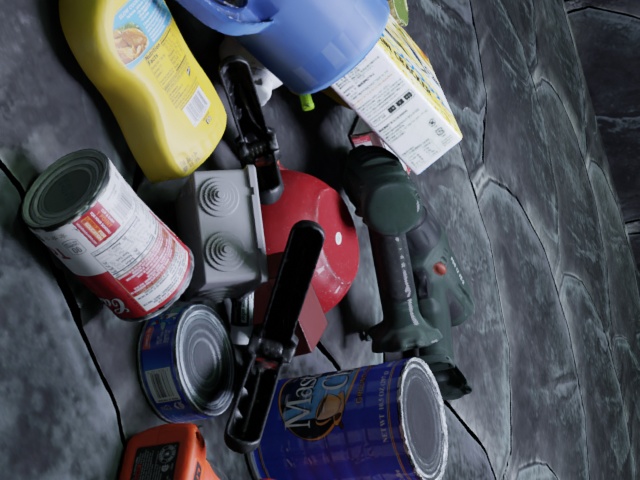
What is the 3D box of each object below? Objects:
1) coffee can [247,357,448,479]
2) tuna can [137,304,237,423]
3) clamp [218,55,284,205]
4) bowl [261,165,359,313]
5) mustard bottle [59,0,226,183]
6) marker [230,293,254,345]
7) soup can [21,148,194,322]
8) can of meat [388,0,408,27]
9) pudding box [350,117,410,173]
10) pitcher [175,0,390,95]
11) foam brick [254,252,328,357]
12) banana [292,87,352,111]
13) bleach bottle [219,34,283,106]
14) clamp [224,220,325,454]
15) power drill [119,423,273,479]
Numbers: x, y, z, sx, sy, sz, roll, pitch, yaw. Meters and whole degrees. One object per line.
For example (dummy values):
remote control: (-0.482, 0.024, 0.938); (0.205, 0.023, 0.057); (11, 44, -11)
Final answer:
coffee can: (0.022, 0.158, 0.882); (0.102, 0.140, 0.103); (40, 43, -54)
tuna can: (-0.096, 0.090, 0.785); (0.086, 0.034, 0.086); (40, 44, -53)
clamp: (-0.050, -0.069, 0.888); (0.171, 0.039, 0.120); (68, 13, -74)
bowl: (-0.007, 0.001, 1.003); (0.162, 0.055, 0.162); (40, 44, -54)
mustard bottle: (-0.138, -0.142, 0.776); (0.191, 0.058, 0.096); (62, 35, -31)
marker: (-0.062, 0.025, 0.870); (0.020, 0.020, 0.121); (-16, 111, -66)
soup can: (-0.137, -0.002, 0.698); (0.102, 0.069, 0.068); (54, 33, -41)
can of meat: (0.050, -0.284, 1.233); (0.057, 0.084, 0.102); (-7, 85, -66)
pudding box: (0.078, -0.117, 1.269); (0.090, 0.039, 0.113); (64, 25, -27)
pitcher: (-0.061, -0.223, 0.824); (0.242, 0.149, 0.145); (44, -5, -25)
foam brick: (-0.035, 0.057, 0.915); (0.078, 0.053, 0.051); (69, 25, -20)
banana: (-0.001, -0.166, 1.116); (0.197, 0.037, 0.069); (-22, 94, -69)
bleach bottle: (-0.037, -0.224, 0.986); (0.068, 0.103, 0.250); (45, 39, -38)
clamp: (-0.040, 0.090, 0.800); (0.210, 0.036, 0.164); (109, 0, -70)
power drill: (-0.074, 0.227, 0.742); (0.187, 0.057, 0.184); (56, 28, -45)
